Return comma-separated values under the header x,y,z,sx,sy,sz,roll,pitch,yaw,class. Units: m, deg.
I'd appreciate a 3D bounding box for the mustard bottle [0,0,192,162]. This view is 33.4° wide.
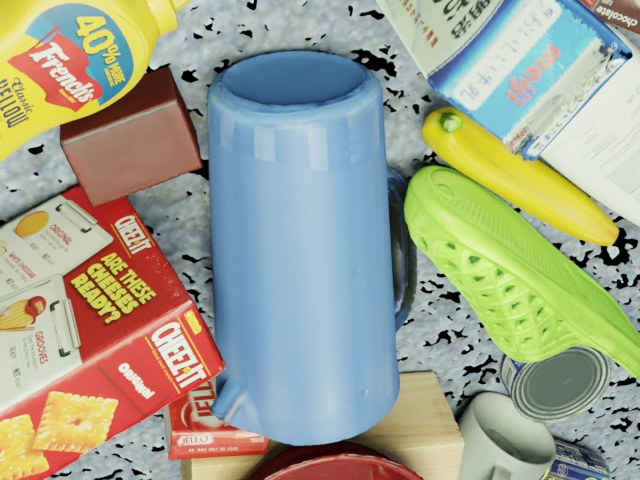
x,y,z,sx,sy,sz,roll,pitch,yaw,class
-0.158,-0.108,0.620,0.191,0.058,0.096,-30,142,-10,mustard bottle

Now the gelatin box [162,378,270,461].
x,y,z,sx,sy,sz,roll,pitch,yaw,class
-0.079,0.121,0.788,0.073,0.089,0.030,1,123,-14,gelatin box

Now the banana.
x,y,z,sx,sy,sz,roll,pitch,yaw,class
0.131,-0.046,0.741,0.197,0.070,0.037,26,109,-37,banana

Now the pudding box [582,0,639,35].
x,y,z,sx,sy,sz,roll,pitch,yaw,class
0.233,-0.176,0.696,0.113,0.039,0.090,15,119,-22,pudding box

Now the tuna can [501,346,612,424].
x,y,z,sx,sy,sz,roll,pitch,yaw,class
0.193,0.109,0.880,0.086,0.034,0.086,-6,124,-10,tuna can

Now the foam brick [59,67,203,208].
x,y,z,sx,sy,sz,roll,pitch,yaw,class
-0.119,-0.066,0.676,0.078,0.053,0.051,-20,126,1,foam brick

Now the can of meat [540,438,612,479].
x,y,z,sx,sy,sz,roll,pitch,yaw,class
0.196,0.221,0.943,0.083,0.057,0.102,21,116,-28,can of meat

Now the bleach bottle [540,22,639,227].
x,y,z,sx,sy,sz,roll,pitch,yaw,class
0.245,-0.047,0.773,0.103,0.068,0.250,-44,124,16,bleach bottle

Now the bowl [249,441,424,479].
x,y,z,sx,sy,sz,roll,pitch,yaw,class
0.001,0.197,0.769,0.162,0.055,0.162,-6,123,-10,bowl

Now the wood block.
x,y,z,sx,sy,sz,roll,pitch,yaw,class
-0.002,0.170,0.840,0.206,0.090,0.091,-3,124,-11,wood block

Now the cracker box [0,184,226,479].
x,y,z,sx,sy,sz,roll,pitch,yaw,class
-0.187,0.068,0.654,0.213,0.164,0.072,-30,132,-10,cracker box

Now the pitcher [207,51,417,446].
x,y,z,sx,sy,sz,roll,pitch,yaw,class
-0.005,0.001,0.714,0.145,0.149,0.243,1,121,4,pitcher
